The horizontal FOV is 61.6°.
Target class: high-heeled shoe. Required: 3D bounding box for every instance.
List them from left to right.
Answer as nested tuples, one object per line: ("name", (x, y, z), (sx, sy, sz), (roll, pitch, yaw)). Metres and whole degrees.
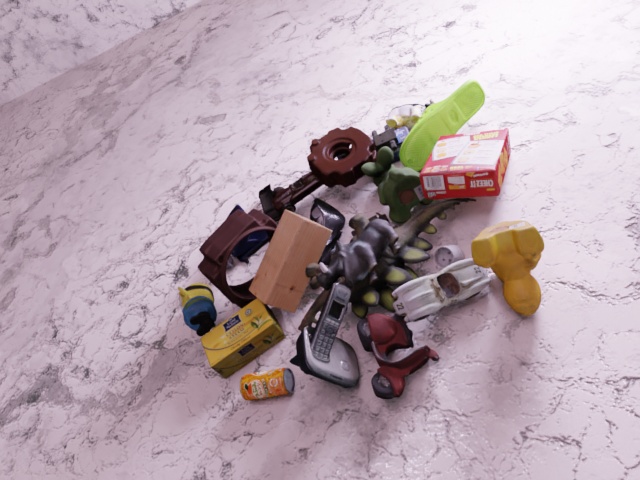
("high-heeled shoe", (-0.003, -0.004, 1.333), (0.145, 0.086, 0.249), (-59, 22, 17))

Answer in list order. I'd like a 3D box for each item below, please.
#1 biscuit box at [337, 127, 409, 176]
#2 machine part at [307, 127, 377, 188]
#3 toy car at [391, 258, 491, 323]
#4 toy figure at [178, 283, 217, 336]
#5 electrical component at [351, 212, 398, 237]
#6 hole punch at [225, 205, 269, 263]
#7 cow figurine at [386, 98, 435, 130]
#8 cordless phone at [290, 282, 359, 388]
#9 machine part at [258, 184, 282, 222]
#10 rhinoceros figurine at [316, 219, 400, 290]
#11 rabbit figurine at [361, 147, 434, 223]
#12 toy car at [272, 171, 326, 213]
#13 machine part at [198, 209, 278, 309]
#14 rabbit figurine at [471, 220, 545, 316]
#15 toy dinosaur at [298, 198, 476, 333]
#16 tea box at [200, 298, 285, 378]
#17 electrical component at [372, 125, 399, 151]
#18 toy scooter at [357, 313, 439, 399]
("biscuit box", (0.149, -0.227, 1.420), (0.203, 0.062, 0.059), (-22, 47, 13))
("machine part", (0.055, -0.213, 1.364), (0.179, 0.056, 0.179), (-8, 52, 10))
("toy car", (0.237, 0.098, 1.059), (0.202, 0.056, 0.073), (-21, 71, -10))
("toy figure", (-0.292, 0.166, 1.306), (0.089, 0.082, 0.180), (-3, 17, -23))
("electrical component", (0.127, -0.024, 1.276), (0.102, 0.045, 0.078), (-34, 72, 4))
("hole punch", (-0.211, -0.019, 1.432), (0.116, 0.092, 0.142), (-43, 48, -4))
("cow figurine", (0.265, -0.334, 1.446), (0.168, 0.068, 0.098), (-6, 45, 25))
("cordless phone", (0.035, 0.185, 1.058), (0.089, 0.146, 0.184), (9, 74, 55))
("machine part", (-0.138, -0.095, 1.489), (0.084, 0.039, 0.139), (-32, 46, 9))
("rhinoceros figurine", (0.076, 0.032, 1.086), (0.190, 0.073, 0.112), (-43, 66, -9))
("rabbit figurine", (0.166, -0.138, 1.291), (0.121, 0.159, 0.170), (-44, 29, 3))
("toy car", (-0.041, -0.145, 1.418), (0.202, 0.053, 0.089), (-35, 44, 6))
("machine part", (-0.168, 0.045, 1.268), (0.201, 0.200, 0.087), (-47, 43, -13))
("rabbit figurine", (0.359, 0.056, 1.011), (0.122, 0.173, 0.162), (-21, 1, 12))
("toy dinosaur", (0.132, 0.041, 1.166), (0.471, 0.105, 0.199), (-46, 61, -6))
("tea box", (-0.176, 0.221, 1.219), (0.169, 0.068, 0.098), (-37, 44, -2))
("electrical component", (0.166, -0.255, 1.374), (0.063, 0.021, 0.094), (-23, 49, 11))
("toy scooter", (0.152, 0.209, 1.039), (0.135, 0.075, 0.184), (-22, 48, 9))
